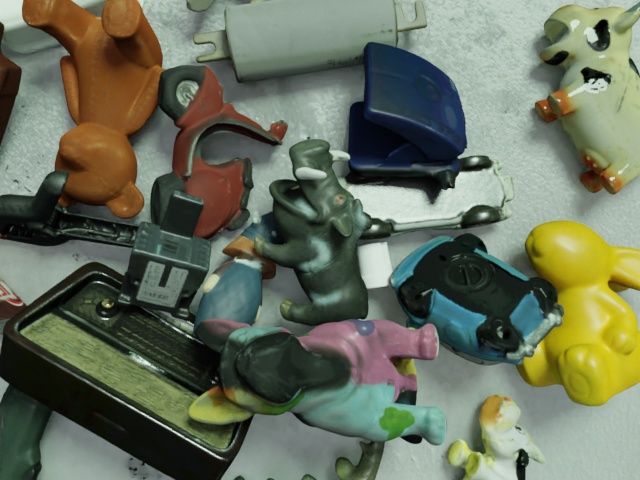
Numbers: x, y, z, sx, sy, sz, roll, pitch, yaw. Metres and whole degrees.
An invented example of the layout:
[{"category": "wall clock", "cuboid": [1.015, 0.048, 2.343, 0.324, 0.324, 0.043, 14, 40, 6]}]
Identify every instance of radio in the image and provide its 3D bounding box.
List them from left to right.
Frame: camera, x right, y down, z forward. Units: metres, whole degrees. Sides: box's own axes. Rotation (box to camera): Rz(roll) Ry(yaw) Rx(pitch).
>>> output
[{"category": "radio", "cuboid": [-0.168, 0.124, 0.520, 0.230, 0.131, 0.073, 31, 124, -1]}]

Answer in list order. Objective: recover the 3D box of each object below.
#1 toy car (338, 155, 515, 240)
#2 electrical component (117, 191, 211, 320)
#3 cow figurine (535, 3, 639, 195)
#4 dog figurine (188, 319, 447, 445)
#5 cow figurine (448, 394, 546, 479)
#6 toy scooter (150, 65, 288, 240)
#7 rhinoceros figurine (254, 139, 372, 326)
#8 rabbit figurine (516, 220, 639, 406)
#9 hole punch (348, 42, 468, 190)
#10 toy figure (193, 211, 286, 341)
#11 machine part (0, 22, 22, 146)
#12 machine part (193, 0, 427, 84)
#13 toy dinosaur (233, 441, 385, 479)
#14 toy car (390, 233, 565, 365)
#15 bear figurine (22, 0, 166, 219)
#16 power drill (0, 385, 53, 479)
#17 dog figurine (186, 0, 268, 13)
[{"category": "toy car", "cuboid": [0.106, -0.043, 0.572, 0.202, 0.056, 0.073, -7, 83, -3]}, {"category": "electrical component", "cuboid": [-0.142, 0.016, 0.513, 0.075, 0.048, 0.119, 20, 124, -21]}, {"category": "cow figurine", "cuboid": [0.299, -0.159, 0.563, 0.127, 0.085, 0.195, -31, 89, 4]}, {"category": "dog figurine", "cuboid": [-0.006, 0.126, 0.497, 0.219, 0.191, 0.108, 5, 73, -6]}, {"category": "cow figurine", "cuboid": [0.186, 0.252, 0.566, 0.098, 0.068, 0.167, 26, 92, -7]}, {"category": "toy scooter", "cuboid": [-0.101, -0.081, 0.556, 0.135, 0.075, 0.183, 1, 104, -29]}, {"category": "rhinoceros figurine", "cuboid": [-0.001, -0.002, 0.524, 0.112, 0.073, 0.190, -1, 111, 34]}, {"category": "rabbit figurine", "cuboid": [0.273, 0.058, 0.544, 0.162, 0.122, 0.173, -19, 90, -6]}, {"category": "hole punch", "cuboid": [0.088, -0.128, 0.532, 0.116, 0.092, 0.142, 2, 52, 0]}, {"category": "toy figure", "cuboid": [-0.079, 0.035, 0.550, 0.058, 0.064, 0.154, 6, 54, 23]}, {"category": "machine part", "cuboid": [-0.414, -0.153, 0.515, 0.201, 0.087, 0.201, 29, 107, -2]}, {"category": "machine part", "cuboid": [-0.009, -0.212, 0.558, 0.243, 0.079, 0.079, -9, 90, -2]}, {"category": "toy dinosaur", "cuboid": [-0.092, 0.347, 0.520, 0.471, 0.105, 0.199, -31, 70, -14]}, {"category": "toy car", "cuboid": [0.156, 0.071, 0.545, 0.109, 0.102, 0.162, -39, 48, -24]}, {"category": "bear figurine", "cuboid": [-0.225, -0.126, 0.530, 0.120, 0.132, 0.195, 13, 84, 8]}, {"category": "power drill", "cuboid": [-0.292, 0.226, 0.554, 0.232, 0.086, 0.207, 30, 97, 1]}, {"category": "dog figurine", "cuboid": [-0.092, -0.347, 0.555, 0.172, 0.121, 0.190, -9, 70, -34]}]
